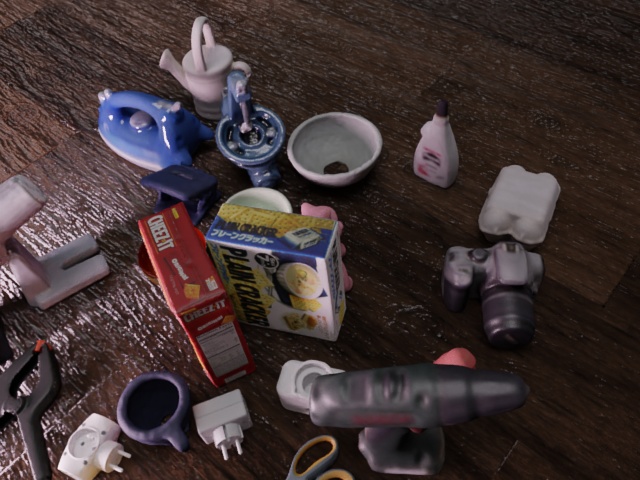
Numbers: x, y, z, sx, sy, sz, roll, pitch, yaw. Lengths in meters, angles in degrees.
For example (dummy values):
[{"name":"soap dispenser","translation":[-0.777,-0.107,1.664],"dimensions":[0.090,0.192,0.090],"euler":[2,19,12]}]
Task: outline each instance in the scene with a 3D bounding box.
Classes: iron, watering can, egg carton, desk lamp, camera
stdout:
[{"name":"iron","translation":[-0.338,-0.227,1.078],"dimensions":[0.257,0.142,0.119],"euler":[17,56,18]},{"name":"watering can","translation":[-0.224,-0.339,1.119],"dimensions":[0.173,0.194,0.100],"euler":[-13,52,-4]},{"name":"egg carton","translation":[0.322,-0.055,0.928],"dimensions":[0.107,0.069,0.150],"euler":[18,57,19]},{"name":"desk lamp","translation":[-0.463,0.008,0.864],"dimensions":[0.203,0.214,0.117],"euler":[-31,56,-17]},{"name":"camera","translation":[0.250,0.076,0.815],"dimensions":[0.143,0.101,0.137],"euler":[2,53,7]}]

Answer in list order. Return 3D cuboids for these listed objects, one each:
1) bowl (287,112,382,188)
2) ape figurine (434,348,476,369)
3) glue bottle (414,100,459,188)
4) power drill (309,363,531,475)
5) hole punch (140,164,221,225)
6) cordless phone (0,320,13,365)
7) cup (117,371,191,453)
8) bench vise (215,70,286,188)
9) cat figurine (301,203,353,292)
[{"name":"bowl","translation":[0.028,-0.149,1.025],"dimensions":[0.167,0.075,0.167],"euler":[-3,52,4]},{"name":"ape figurine","translation":[0.181,0.174,0.752],"dimensions":[0.076,0.092,0.078],"euler":[19,57,19]},{"name":"glue bottle","translation":[0.198,-0.165,0.959],"dimensions":[0.078,0.173,0.037],"euler":[27,60,24]},{"name":"power drill","translation":[0.106,0.204,0.662],"dimensions":[0.229,0.209,0.075],"euler":[0,53,5]},{"name":"hole punch","translation":[-0.242,-0.093,0.998],"dimensions":[0.108,0.091,0.101],"euler":[19,57,19]},{"name":"cordless phone","translation":[-0.533,0.112,0.810],"dimensions":[0.094,0.185,0.147],"euler":[-34,57,-19]},{"name":"cup","translation":[-0.195,0.236,0.739],"dimensions":[0.092,0.095,0.117],"euler":[-37,58,-21]},{"name":"bench vise","translation":[-0.146,-0.215,1.001],"dimensions":[0.122,0.220,0.206],"euler":[-37,58,-21]},{"name":"cat figurine","translation":[0.008,0.003,0.883],"dimensions":[0.067,0.118,0.127],"euler":[-11,52,-3]}]
